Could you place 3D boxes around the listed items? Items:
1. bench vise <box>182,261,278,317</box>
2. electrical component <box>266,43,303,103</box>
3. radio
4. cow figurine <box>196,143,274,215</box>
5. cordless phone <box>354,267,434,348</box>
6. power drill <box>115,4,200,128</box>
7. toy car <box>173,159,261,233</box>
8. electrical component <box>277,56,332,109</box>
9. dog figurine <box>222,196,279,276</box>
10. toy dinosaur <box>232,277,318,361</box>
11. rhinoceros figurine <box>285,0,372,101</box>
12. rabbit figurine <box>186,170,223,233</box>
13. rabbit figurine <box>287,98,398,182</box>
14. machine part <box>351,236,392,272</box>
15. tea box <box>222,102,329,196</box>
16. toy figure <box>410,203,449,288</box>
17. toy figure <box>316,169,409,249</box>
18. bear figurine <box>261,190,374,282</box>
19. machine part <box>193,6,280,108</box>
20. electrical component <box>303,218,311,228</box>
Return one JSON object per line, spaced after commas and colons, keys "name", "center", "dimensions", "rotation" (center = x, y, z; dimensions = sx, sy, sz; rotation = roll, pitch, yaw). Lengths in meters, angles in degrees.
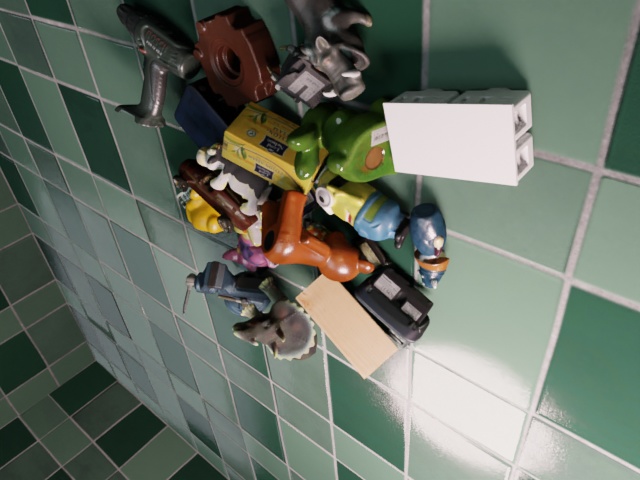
{"name": "bench vise", "center": [-0.217, 0.136, 1.340], "dimensions": [0.240, 0.224, 0.129], "rotation": [96, 169, -65]}
{"name": "electrical component", "center": [-0.041, -0.277, 0.883], "dimensions": [0.078, 0.045, 0.102], "rotation": [56, 145, -3]}
{"name": "radio", "center": [-0.186, -0.211, 1.084], "dimensions": [0.229, 0.073, 0.131], "rotation": [49, 144, 2]}
{"name": "cow figurine", "center": [-0.161, -0.134, 1.003], "dimensions": [0.167, 0.068, 0.098], "rotation": [40, 138, 8]}
{"name": "cordless phone", "center": [0.135, 0.142, 1.036], "dimensions": [0.147, 0.089, 0.184], "rotation": [41, 162, 15]}
{"name": "power drill", "center": [-0.355, -0.350, 1.107], "dimensions": [0.232, 0.086, 0.207], "rotation": [32, 108, 21]}
{"name": "toy car", "center": [-0.204, -0.095, 1.061], "dimensions": [0.202, 0.089, 0.053], "rotation": [41, 152, 21]}
{"name": "electrical component", "center": [-0.026, -0.246, 0.836], "dimensions": [0.074, 0.048, 0.119], "rotation": [33, 146, -27]}
{"name": "dog figurine", "center": [-0.151, -0.005, 1.195], "dimensions": [0.219, 0.108, 0.191], "rotation": [-5, 121, 53]}
{"name": "toy dinosaur", "center": [-0.067, 0.215, 1.229], "dimensions": [0.192, 0.131, 0.404], "rotation": [44, 175, 29]}
{"name": "rhinoceros figurine", "center": [0.014, -0.290, 0.755], "dimensions": [0.073, 0.112, 0.190], "rotation": [-23, 94, 52]}
{"name": "rabbit figurine", "center": [-0.239, -0.108, 1.175], "dimensions": [0.122, 0.162, 0.173], "rotation": [6, 100, -3]}
{"name": "rabbit figurine", "center": [0.025, -0.154, 0.849], "dimensions": [0.170, 0.159, 0.121], "rotation": [40, 156, 42]}
{"name": "machine part", "center": [0.073, 0.035, 1.036], "dimensions": [0.084, 0.039, 0.139], "rotation": [49, 144, -9]}
{"name": "tea box", "center": [-0.075, -0.158, 0.944], "dimensions": [0.170, 0.098, 0.068], "rotation": [27, 143, 1]}
{"name": "toy figure", "center": [0.181, 0.014, 0.877], "dimensions": [0.058, 0.064, 0.154], "rotation": [-9, 125, 10]}
{"name": "toy figure", "center": [0.074, -0.058, 0.917], "dimensions": [0.180, 0.089, 0.082], "rotation": [31, 137, 14]}
{"name": "bear figurine", "center": [-0.003, 0.001, 0.963], "dimensions": [0.120, 0.196, 0.132], "rotation": [-22, 61, 58]}
{"name": "machine part", "center": [-0.150, -0.322, 0.959], "dimensions": [0.180, 0.056, 0.179], "rotation": [29, 139, 28]}
{"name": "electrical component", "center": [-0.040, 0.003, 1.107], "dimensions": [0.021, 0.063, 0.093], "rotation": [30, 133, 28]}
